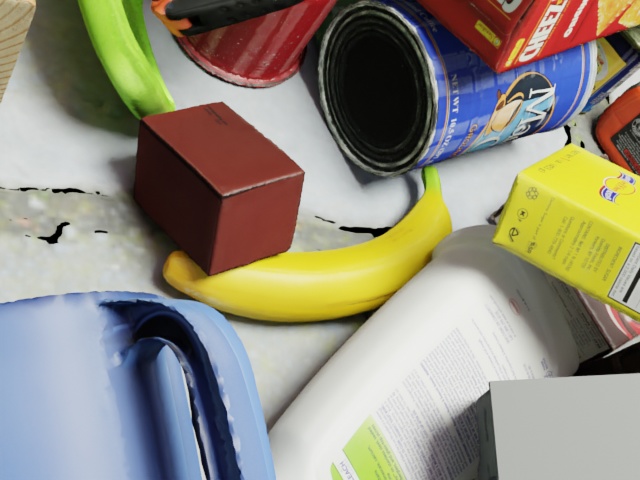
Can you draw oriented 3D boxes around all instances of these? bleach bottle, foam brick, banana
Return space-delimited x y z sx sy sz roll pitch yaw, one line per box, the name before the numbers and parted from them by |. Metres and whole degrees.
bleach bottle | 0.022 0.097 0.519 0.250 0.068 0.102 -36 103 -32
foam brick | -0.053 -0.028 0.547 0.052 0.051 0.078 -17 44 -35
banana | 0.010 0.012 0.591 0.197 0.037 0.070 -19 55 -36

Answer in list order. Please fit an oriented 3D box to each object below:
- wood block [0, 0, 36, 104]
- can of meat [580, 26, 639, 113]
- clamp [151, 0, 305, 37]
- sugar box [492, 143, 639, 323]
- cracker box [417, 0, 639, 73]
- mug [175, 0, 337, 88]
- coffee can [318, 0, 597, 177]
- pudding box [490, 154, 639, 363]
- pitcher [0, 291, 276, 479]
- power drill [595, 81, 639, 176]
wood block | -0.208 -0.181 0.542 0.090 0.091 0.206 0 64 -29
can of meat | 0.184 -0.149 0.744 0.102 0.084 0.057 48 52 3
clamp | -0.009 -0.190 0.543 0.210 0.036 0.165 -38 66 4
sugar box | 0.180 0.014 0.517 0.176 0.048 0.093 27 26 20
cracker box | 0.125 -0.192 0.623 0.213 0.072 0.164 -22 60 -40
mug | -0.030 -0.160 0.633 0.093 0.082 0.117 28 53 -13
coffee can | 0.084 -0.103 0.651 0.140 0.103 0.103 -18 73 -35
pudding box | 0.173 0.011 0.676 0.089 0.039 0.113 -23 76 -36
pitcher | -0.085 0.143 0.389 0.144 0.149 0.243 -12 76 -16
power drill | 0.301 -0.067 0.781 0.187 0.057 0.184 -23 72 -39
